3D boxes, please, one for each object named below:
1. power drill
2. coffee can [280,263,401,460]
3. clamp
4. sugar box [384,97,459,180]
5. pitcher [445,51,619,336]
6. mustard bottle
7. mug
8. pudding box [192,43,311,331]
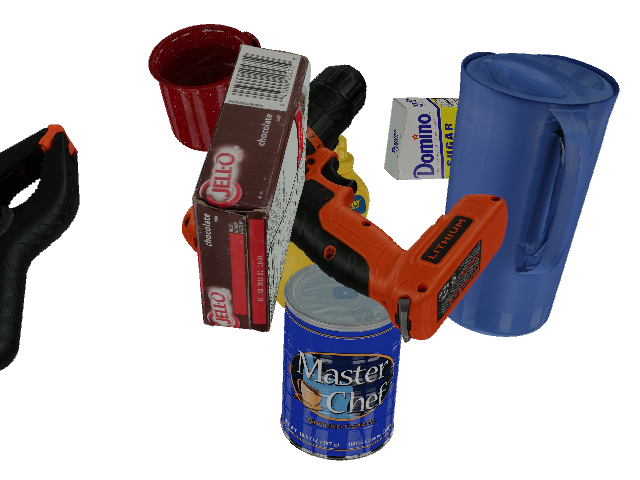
[{"bbox_3d":[0.027,-0.029,0.719,0.188,0.184,0.057,27,-26,26],"label":"power drill"},{"bbox_3d":[0.018,0.103,0.923,0.103,0.140,0.103,2,29,-1],"label":"coffee can"},{"bbox_3d":[-0.215,-0.003,0.674,0.120,0.171,0.039,12,-33,12],"label":"clamp"},{"bbox_3d":[0.169,-0.123,1.278,0.176,0.093,0.048,-5,27,-20],"label":"sugar box"},{"bbox_3d":[0.175,-0.034,0.941,0.145,0.243,0.149,22,32,27],"label":"pitcher"},{"bbox_3d":[0.004,-0.021,1.124,0.096,0.192,0.058,-9,32,-30],"label":"mustard bottle"},{"bbox_3d":[-0.094,-0.143,0.969,0.093,0.081,0.117,24,55,27],"label":"mug"},{"bbox_3d":[-0.032,-0.026,0.524,0.039,0.113,0.090,9,-41,5],"label":"pudding box"}]
